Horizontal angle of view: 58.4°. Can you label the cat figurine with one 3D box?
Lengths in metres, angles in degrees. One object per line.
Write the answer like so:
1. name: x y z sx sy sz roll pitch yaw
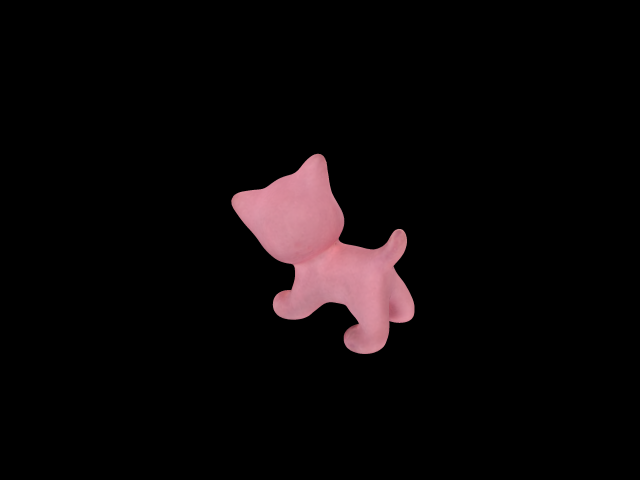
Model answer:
1. cat figurine: 0.004 0.001 0.400 0.127 0.118 0.067 18 36 27
